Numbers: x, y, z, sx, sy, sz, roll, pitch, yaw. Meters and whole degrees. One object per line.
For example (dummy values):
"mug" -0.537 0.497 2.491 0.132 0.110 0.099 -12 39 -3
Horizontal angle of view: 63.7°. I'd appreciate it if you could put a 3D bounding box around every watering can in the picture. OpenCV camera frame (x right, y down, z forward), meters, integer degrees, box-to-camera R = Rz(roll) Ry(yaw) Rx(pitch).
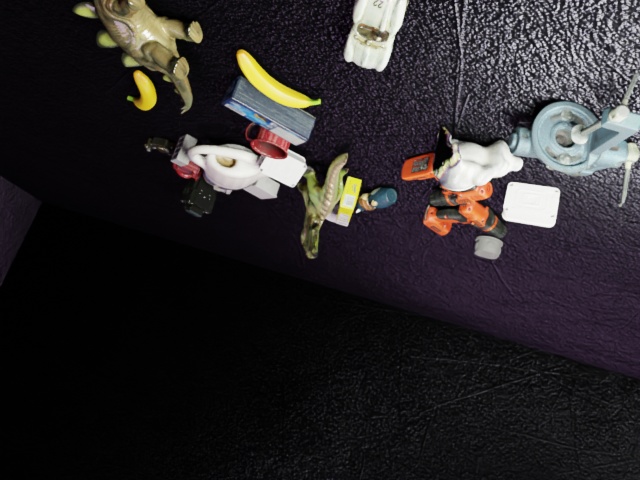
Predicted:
"watering can" -0.208 -0.203 1.483 0.347 0.105 0.222 11 168 -14

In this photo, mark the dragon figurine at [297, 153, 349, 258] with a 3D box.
"dragon figurine" 0.004 -0.070 1.390 0.122 0.245 0.407 6 170 -10

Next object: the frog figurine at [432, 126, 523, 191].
"frog figurine" 0.313 -0.151 1.034 0.159 0.121 0.140 12 -160 -14
